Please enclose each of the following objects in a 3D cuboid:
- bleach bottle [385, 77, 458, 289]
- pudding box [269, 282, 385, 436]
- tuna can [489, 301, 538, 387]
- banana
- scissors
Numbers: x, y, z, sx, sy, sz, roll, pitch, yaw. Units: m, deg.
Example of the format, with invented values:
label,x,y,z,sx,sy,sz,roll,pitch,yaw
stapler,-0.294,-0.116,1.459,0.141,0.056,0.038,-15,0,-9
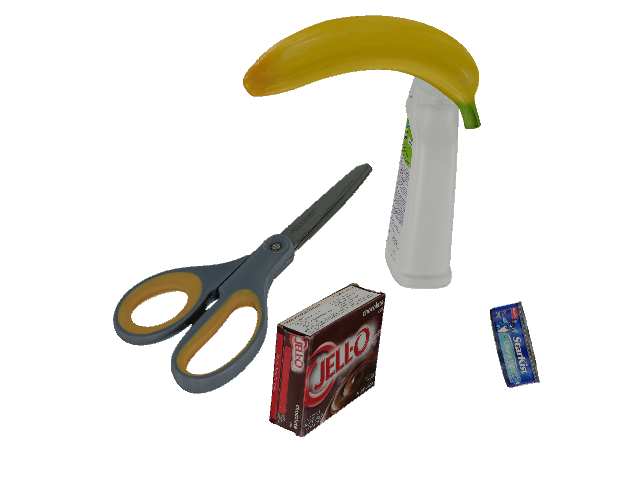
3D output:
label,x,y,z,sx,sy,sz,roll,pitch,yaw
bleach bottle,0.118,-0.079,1.173,0.068,0.251,0.102,0,26,-10
pudding box,0.006,0.094,0.868,0.039,0.090,0.113,19,26,27
tuna can,0.201,0.108,1.107,0.034,0.086,0.086,-13,-3,11
banana,0.041,-0.123,0.745,0.197,0.069,0.037,5,0,-28
scissors,-0.046,0.008,0.624,0.096,0.016,0.201,11,44,18
